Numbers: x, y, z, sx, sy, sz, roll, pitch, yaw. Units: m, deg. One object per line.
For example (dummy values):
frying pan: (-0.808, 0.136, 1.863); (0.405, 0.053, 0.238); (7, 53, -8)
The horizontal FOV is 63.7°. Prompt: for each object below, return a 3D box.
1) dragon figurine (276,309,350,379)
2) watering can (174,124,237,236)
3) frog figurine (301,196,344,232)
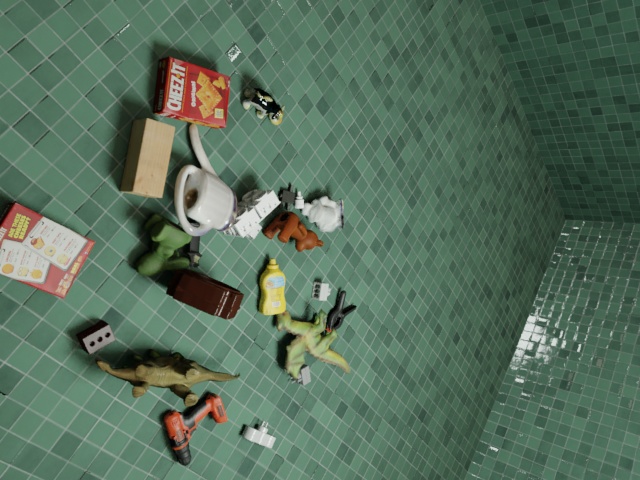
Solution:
dragon figurine: (-0.040, 0.409, 1.911); (0.246, 0.122, 0.406); (-37, 108, -29)
watering can: (-0.345, -0.167, 1.571); (0.221, 0.103, 0.354); (34, 52, -51)
frog figurine: (0.006, -0.098, 1.948); (0.159, 0.124, 0.136); (0, 105, -8)
